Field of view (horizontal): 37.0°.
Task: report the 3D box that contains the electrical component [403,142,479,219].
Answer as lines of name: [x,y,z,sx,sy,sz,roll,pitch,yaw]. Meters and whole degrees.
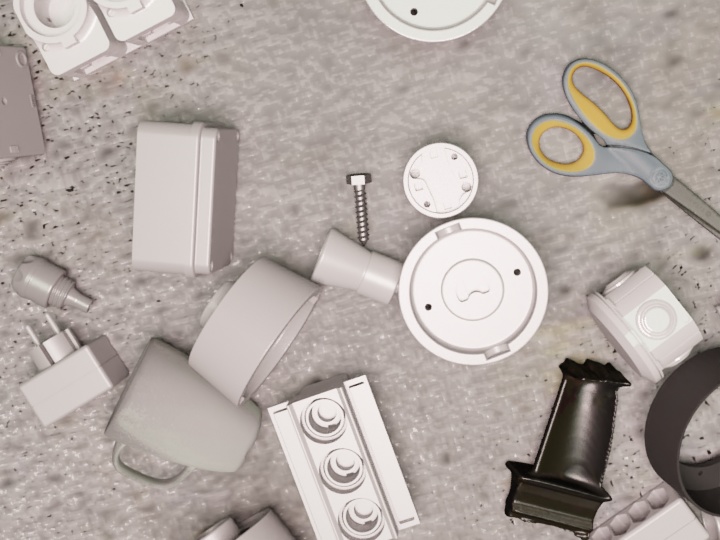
electrical component: [0.060,-0.068,0.802,0.055,0.047,0.055,1,98,4]

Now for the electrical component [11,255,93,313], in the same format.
electrical component: [-0.239,0.015,0.842,0.061,0.035,0.035,27,99,-3]

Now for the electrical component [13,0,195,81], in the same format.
electrical component: [-0.217,-0.248,0.792,0.105,0.060,0.186,-26,95,7]

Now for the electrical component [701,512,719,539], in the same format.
electrical component: [0.291,0.190,0.824,0.046,0.040,0.040,-13,96,0]

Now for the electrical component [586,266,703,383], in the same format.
electrical component: [0.208,0.039,0.790,0.051,0.080,0.080,-38,93,3]

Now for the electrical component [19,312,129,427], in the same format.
electrical component: [-0.233,0.071,0.842,0.066,0.047,0.076,-31,94,7]

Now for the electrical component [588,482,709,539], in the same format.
electrical component: [0.230,0.220,0.828,0.083,0.047,0.075,-37,93,8]

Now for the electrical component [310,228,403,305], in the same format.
electrical component: [0.000,0.000,0.820,0.065,0.044,0.044,22,99,-3]

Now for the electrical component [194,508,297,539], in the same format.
electrical component: [-0.100,0.226,0.826,0.108,0.108,0.060,-34,88,8]

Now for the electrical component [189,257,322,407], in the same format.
electrical component: [-0.084,0.040,0.800,0.060,0.108,0.108,34,99,5]

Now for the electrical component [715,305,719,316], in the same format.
electrical component: [0.302,0.013,0.799,0.078,0.040,0.040,-31,94,8]

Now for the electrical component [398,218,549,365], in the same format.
electrical component: [0.084,0.012,0.804,0.108,0.060,0.108,1,98,4]

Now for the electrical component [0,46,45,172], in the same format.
electrical component: [-0.282,-0.121,0.796,0.048,0.100,0.099,-7,97,18]

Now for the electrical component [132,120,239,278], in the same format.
electrical component: [-0.129,-0.055,0.803,0.057,0.078,0.113,5,98,6]

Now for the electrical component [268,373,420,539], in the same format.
electrical component: [-0.011,0.146,0.828,0.079,0.063,0.121,-20,96,6]

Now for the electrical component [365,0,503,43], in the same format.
electrical component: [0.054,-0.217,0.776,0.108,0.060,0.108,1,98,4]
